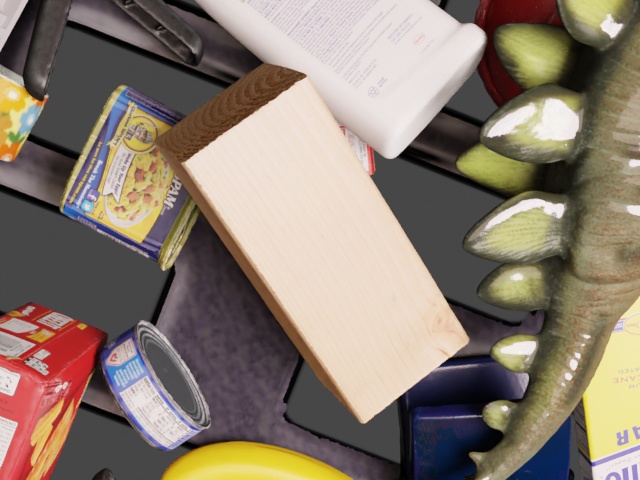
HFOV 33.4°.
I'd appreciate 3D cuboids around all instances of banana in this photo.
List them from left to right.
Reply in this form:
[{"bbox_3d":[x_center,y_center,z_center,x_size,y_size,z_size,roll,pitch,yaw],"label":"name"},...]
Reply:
[{"bbox_3d":[-0.027,0.181,0.753,0.198,0.037,0.069,11,94,-1],"label":"banana"}]

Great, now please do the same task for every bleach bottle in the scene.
[{"bbox_3d":[-0.019,-0.168,0.696,0.251,0.068,0.102,41,81,9],"label":"bleach bottle"}]

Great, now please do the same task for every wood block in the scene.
[{"bbox_3d":[-0.004,0.001,0.677,0.090,0.090,0.206,-37,113,-8],"label":"wood block"}]

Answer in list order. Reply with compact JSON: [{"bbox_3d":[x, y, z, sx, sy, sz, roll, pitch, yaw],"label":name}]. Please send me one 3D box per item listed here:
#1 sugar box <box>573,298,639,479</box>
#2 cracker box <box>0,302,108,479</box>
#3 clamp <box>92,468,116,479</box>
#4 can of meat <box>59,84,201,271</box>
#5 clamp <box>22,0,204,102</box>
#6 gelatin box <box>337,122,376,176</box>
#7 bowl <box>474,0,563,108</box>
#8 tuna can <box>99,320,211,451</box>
[{"bbox_3d":[0.224,0.101,0.746,0.093,0.048,0.176,-10,94,0],"label":"sugar box"},{"bbox_3d":[-0.217,0.158,0.686,0.072,0.164,0.214,21,94,-1],"label":"cracker box"},{"bbox_3d":[-0.093,0.265,0.741,0.164,0.036,0.210,12,108,-3],"label":"clamp"},{"bbox_3d":[-0.117,-0.043,0.722,0.084,0.057,0.102,27,94,-1],"label":"can of meat"},{"bbox_3d":[-0.163,-0.172,0.701,0.120,0.039,0.171,-26,83,-28],"label":"clamp"},{"bbox_3d":[-0.009,-0.077,0.734,0.089,0.030,0.073,-6,93,0],"label":"gelatin box"},{"bbox_3d":[0.183,-0.128,0.693,0.162,0.055,0.162,1,116,2],"label":"bowl"},{"bbox_3d":[-0.111,0.099,0.721,0.034,0.086,0.086,-33,95,4],"label":"tuna can"}]
